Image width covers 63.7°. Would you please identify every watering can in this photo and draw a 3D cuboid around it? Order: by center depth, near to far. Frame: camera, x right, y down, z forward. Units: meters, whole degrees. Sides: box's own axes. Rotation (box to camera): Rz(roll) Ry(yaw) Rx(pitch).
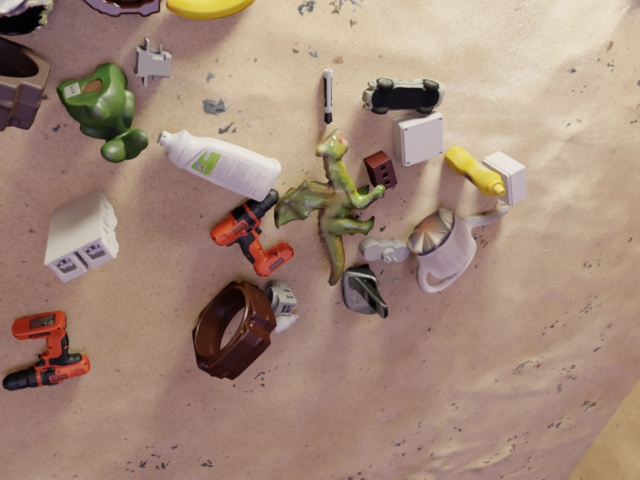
[{"bbox_3d":[0.373,-0.011,1.420,0.349,0.105,0.221,-50,128,-5],"label":"watering can"}]

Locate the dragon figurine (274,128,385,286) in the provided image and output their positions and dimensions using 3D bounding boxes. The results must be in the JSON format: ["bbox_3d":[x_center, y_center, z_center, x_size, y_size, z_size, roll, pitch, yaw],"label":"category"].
[{"bbox_3d":[0.004,-0.061,1.213,0.242,0.124,0.403,9,115,-24],"label":"dragon figurine"}]

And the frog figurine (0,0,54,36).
[{"bbox_3d":[-0.494,-0.404,0.792,0.137,0.123,0.159,-27,92,5],"label":"frog figurine"}]
